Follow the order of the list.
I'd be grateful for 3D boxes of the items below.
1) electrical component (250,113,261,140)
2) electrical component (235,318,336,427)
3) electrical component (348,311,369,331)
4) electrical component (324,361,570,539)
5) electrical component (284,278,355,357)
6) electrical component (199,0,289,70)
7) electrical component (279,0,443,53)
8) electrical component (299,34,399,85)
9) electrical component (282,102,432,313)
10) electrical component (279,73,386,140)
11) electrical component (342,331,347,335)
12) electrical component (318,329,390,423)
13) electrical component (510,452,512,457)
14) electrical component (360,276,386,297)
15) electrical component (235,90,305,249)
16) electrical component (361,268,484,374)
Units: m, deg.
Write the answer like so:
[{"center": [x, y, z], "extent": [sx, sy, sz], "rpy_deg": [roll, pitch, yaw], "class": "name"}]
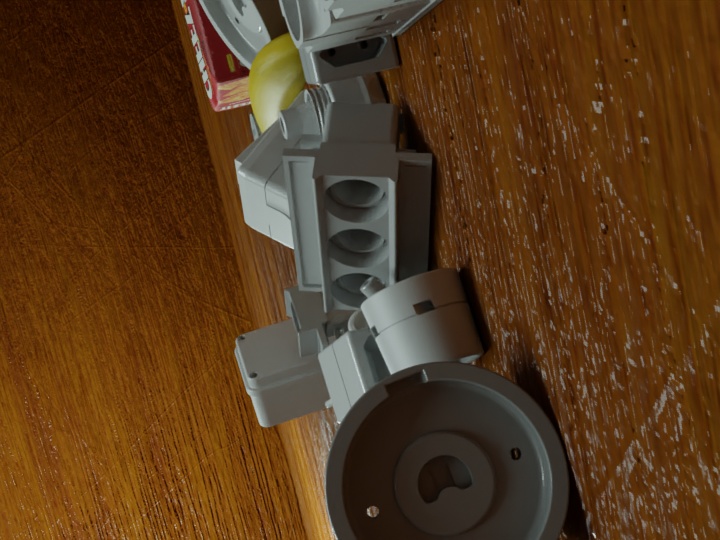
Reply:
[{"center": [-0.059, -0.115, 0.884], "extent": [0.045, 0.055, 0.045], "rpy_deg": [165, 90, -81], "class": "electrical component"}, {"center": [-0.053, 0.087, 0.995], "extent": [0.078, 0.113, 0.057], "rpy_deg": [-118, 13, -54], "class": "electrical component"}, {"center": [0.018, 0.056, 0.734], "extent": [0.045, 0.045, 0.055], "rpy_deg": [-119, 16, -56], "class": "electrical component"}, {"center": [0.038, 0.098, 0.501], "extent": [0.060, 0.108, 0.108], "rpy_deg": [96, 158, -82], "class": "electrical component"}, {"center": [-0.028, 0.038, 0.919], "extent": [0.042, 0.064, 0.081], "rpy_deg": [88, 165, -57], "class": "electrical component"}, {"center": [-0.068, -0.198, 0.763], "extent": [0.108, 0.060, 0.108], "rpy_deg": [48, 163, 19], "class": "electrical component"}, {"center": [-0.004, -0.162, 0.464], "extent": [0.186, 0.060, 0.105], "rpy_deg": [-166, 62, -80], "class": "electrical component"}, {"center": [-0.017, -0.150, 0.603], "extent": [0.076, 0.047, 0.083], "rpy_deg": [-139, 35, -74], "class": "electrical component"}, {"center": [0.001, -0.035, 0.621], "extent": [0.121, 0.079, 0.063], "rpy_deg": [87, -174, -53], "class": "electrical component"}, {"center": [-0.017, -0.094, 0.644], "extent": [0.043, 0.062, 0.043], "rpy_deg": [165, 90, -81], "class": "electrical component"}, {"center": [0.001, 0.079, 0.872], "extent": [0.055, 0.045, 0.045], "rpy_deg": [88, 165, -52], "class": "electrical component"}, {"center": [0.006, 0.071, 0.678], "extent": [0.077, 0.066, 0.047], "rpy_deg": [-40, 62, 48], "class": "electrical component"}, {"center": [0.050, 0.123, 0.606], "extent": [0.078, 0.057, 0.113], "rpy_deg": [-123, 20, -63], "class": "electrical component"}, {"center": [0.025, 0.029, 0.617], "extent": [0.061, 0.035, 0.035], "rpy_deg": [47, 175, -10], "class": "electrical component"}, {"center": [-0.033, -0.069, 0.699], "extent": [0.061, 0.096, 0.061], "rpy_deg": [27, 152, 16], "class": "electrical component"}, {"center": [0.034, 0.031, 0.569], "extent": [0.055, 0.055, 0.047], "rpy_deg": [109, 141, -74], "class": "electrical component"}]
